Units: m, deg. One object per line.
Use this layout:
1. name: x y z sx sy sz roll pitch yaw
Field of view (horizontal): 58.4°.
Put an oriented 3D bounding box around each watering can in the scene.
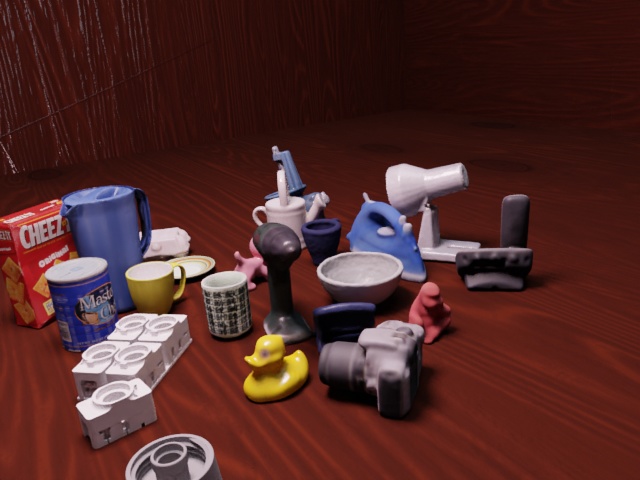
1. watering can: -0.076 -0.077 1.408 0.173 0.194 0.100 -11 21 -18

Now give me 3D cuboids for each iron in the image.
1. iron: 0.156 -0.013 1.260 0.119 0.141 0.257 -13 21 -23

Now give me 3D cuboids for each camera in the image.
1. camera: 0.074 0.169 0.828 0.136 0.101 0.143 3 21 19

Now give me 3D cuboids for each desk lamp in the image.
1. desk lamp: 0.254 -0.068 1.286 0.202 0.214 0.118 5 22 23

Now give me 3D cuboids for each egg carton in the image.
1. egg carton: -0.391 0.018 1.393 0.150 0.069 0.107 -7 20 -7

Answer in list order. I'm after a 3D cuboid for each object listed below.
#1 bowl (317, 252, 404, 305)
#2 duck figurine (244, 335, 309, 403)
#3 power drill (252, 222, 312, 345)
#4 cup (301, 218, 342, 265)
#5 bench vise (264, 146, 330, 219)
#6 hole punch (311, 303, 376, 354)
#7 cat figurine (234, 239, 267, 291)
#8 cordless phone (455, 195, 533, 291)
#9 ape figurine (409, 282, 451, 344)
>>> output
1. bowl: 0.079 0.084 1.103 0.167 0.075 0.167 -4 20 2
2. duck figurine: -0.067 0.180 0.848 0.105 0.086 0.077 -17 23 -31
3. power drill: -0.065 0.067 0.983 0.076 0.208 0.229 -10 20 -15
4. cup: 0.012 0.005 1.309 0.091 0.095 0.118 8 23 31
5. bench vise: -0.062 -0.145 1.558 0.207 0.220 0.122 3 21 19
6. hole punch: 0.038 0.131 0.957 0.108 0.091 0.101 -5 20 -2
7. cat figurine: -0.135 0.032 1.230 0.067 0.118 0.128 13 26 40
8. cordless phone: 0.341 -0.001 1.121 0.147 0.185 0.094 -2 20 7
9. ape figurine: 0.184 0.116 0.965 0.078 0.092 0.076 -7 20 -6
